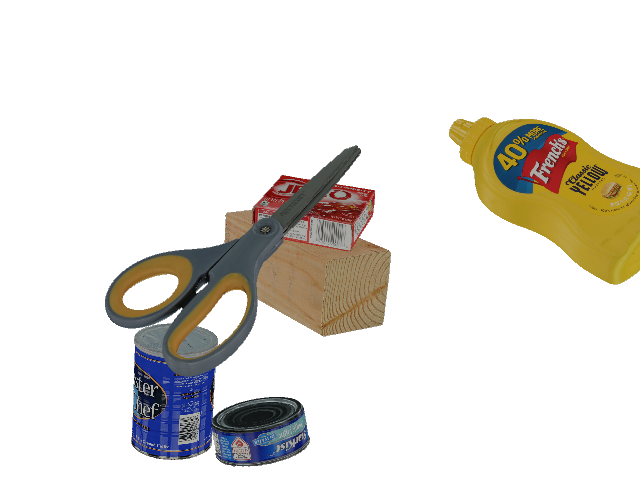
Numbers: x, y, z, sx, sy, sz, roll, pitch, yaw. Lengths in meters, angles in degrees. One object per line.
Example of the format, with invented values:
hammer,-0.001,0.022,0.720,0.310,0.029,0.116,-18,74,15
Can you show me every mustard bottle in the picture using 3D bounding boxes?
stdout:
mustard bottle,0.181,-0.047,0.845,0.192,0.058,0.096,34,62,30

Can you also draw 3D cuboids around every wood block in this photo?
wood block,-0.021,0.031,1.239,0.090,0.090,0.206,-7,20,-36

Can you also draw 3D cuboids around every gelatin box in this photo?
gelatin box,-0.005,-0.025,0.914,0.089,0.030,0.073,11,27,14

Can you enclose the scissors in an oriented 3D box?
scissors,-0.053,-0.001,0.631,0.096,0.016,0.201,12,46,17

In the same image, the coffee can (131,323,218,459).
coffee can,-0.182,0.186,1.329,0.103,0.140,0.103,4,16,-1

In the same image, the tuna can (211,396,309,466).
tuna can,-0.054,0.170,0.955,0.086,0.034,0.086,-9,10,1
